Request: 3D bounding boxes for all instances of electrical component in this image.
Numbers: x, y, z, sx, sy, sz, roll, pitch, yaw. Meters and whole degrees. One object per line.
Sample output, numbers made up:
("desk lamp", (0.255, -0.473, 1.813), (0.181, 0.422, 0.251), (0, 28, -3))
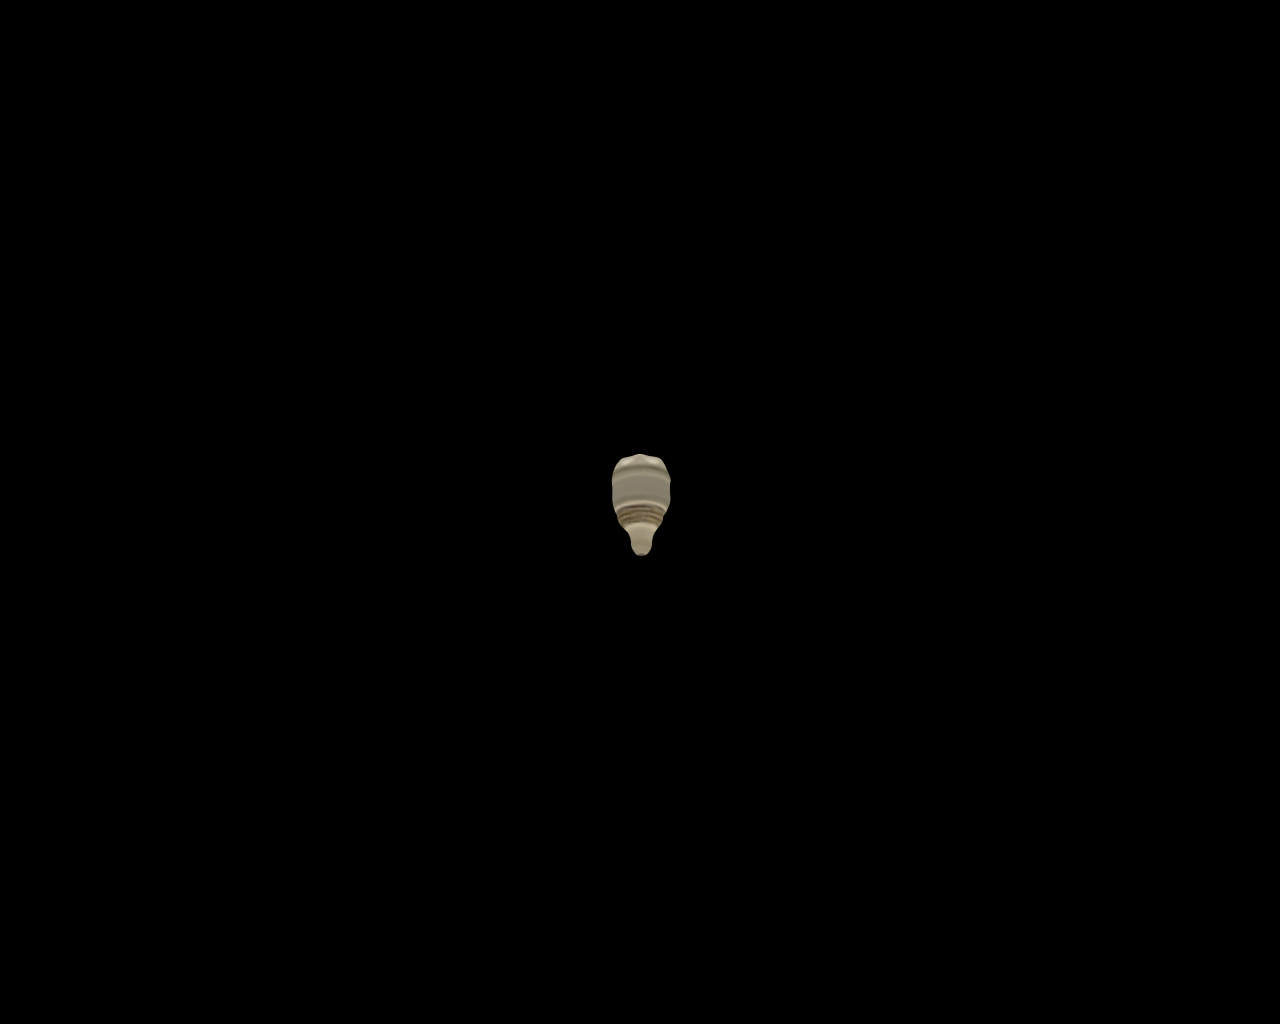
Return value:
("electrical component", (0.001, -0.003, 0.650), (0.035, 0.061, 0.035), (0, -20, 0))
